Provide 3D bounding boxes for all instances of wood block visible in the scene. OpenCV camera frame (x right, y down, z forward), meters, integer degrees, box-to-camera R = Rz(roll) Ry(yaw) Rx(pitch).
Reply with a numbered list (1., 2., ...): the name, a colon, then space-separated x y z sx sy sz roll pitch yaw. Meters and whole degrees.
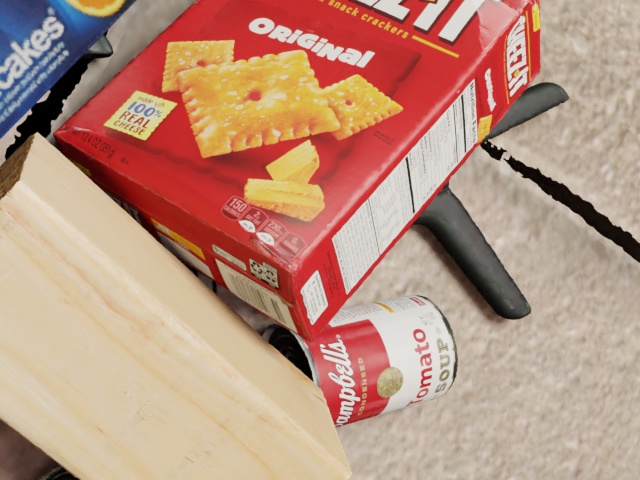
1. wood block: -0.092 0.058 0.511 0.090 0.091 0.206 -43 111 6

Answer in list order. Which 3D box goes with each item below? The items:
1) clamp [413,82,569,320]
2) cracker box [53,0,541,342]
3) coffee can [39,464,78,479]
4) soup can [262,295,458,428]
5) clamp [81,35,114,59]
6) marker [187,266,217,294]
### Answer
1. clamp: 0.070 -0.036 0.687 0.209 0.036 0.164 7 85 -27
2. cracker box: -0.007 -0.075 0.572 0.213 0.164 0.072 -49 151 -22
3. coffee can: -0.096 0.191 0.545 0.140 0.103 0.102 39 70 -22
4. soup can: 0.023 0.074 0.638 0.102 0.069 0.068 -10 93 -30
5. clamp: -0.197 -0.078 0.537 0.171 0.039 0.120 19 74 -28
6. marker: -0.068 0.031 0.615 0.020 0.020 0.121 -1 88 -30
